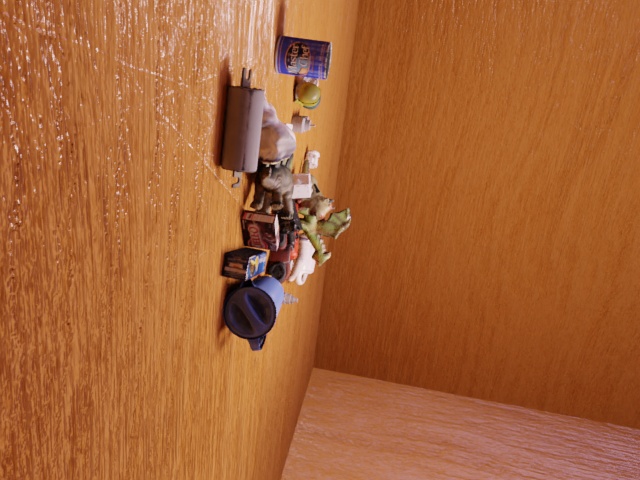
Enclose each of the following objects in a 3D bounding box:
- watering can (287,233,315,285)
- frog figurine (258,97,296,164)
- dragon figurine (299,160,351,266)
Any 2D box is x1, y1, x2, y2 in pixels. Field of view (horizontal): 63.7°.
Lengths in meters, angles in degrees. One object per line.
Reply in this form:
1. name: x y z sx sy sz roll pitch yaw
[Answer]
1. watering can: -0.075 0.077 2.138 0.346 0.104 0.225 31 66 -82
2. frog figurine: -0.120 -0.265 1.208 0.139 0.123 0.157 -146 -130 -60
3. dragon figurine: 0.006 -0.103 2.037 0.122 0.243 0.410 11 90 -79
